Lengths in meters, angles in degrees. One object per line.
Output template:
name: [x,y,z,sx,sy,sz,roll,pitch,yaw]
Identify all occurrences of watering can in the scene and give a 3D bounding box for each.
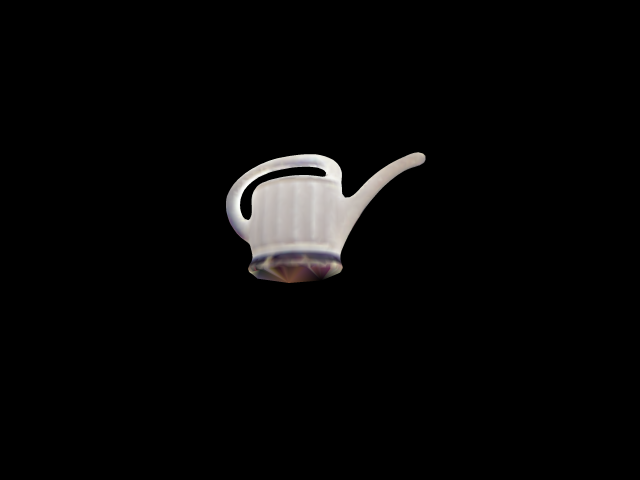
watering can: [0.003,-0.043,0.850,0.347,0.228,0.103,-4,-18,15]
